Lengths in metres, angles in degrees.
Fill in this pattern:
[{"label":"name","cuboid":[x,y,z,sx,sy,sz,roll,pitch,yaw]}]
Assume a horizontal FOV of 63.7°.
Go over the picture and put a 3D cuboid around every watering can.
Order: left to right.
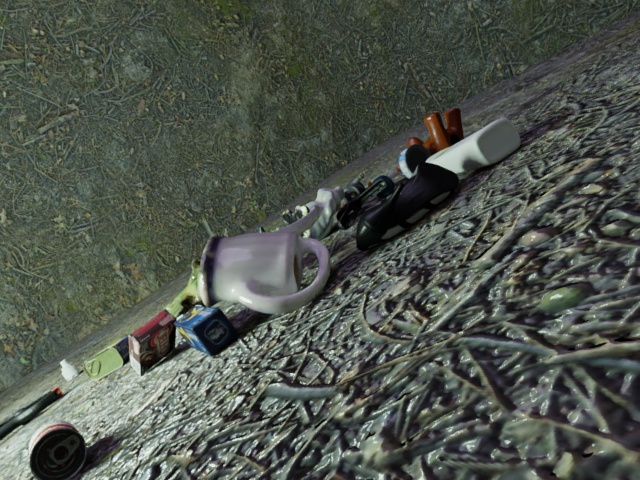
[{"label":"watering can","cuboid":[-0.093,0.026,0.926,0.224,0.102,0.355,-2,27,2]}]

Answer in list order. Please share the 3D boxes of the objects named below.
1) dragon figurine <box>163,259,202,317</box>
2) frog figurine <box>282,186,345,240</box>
[{"label":"dragon figurine","cuboid":[-0.323,0.152,1.368,0.406,0.121,0.247,-23,29,57]},{"label":"frog figurine","cuboid":[0.004,-0.067,1.329,0.161,0.124,0.135,-23,-15,-33]}]
